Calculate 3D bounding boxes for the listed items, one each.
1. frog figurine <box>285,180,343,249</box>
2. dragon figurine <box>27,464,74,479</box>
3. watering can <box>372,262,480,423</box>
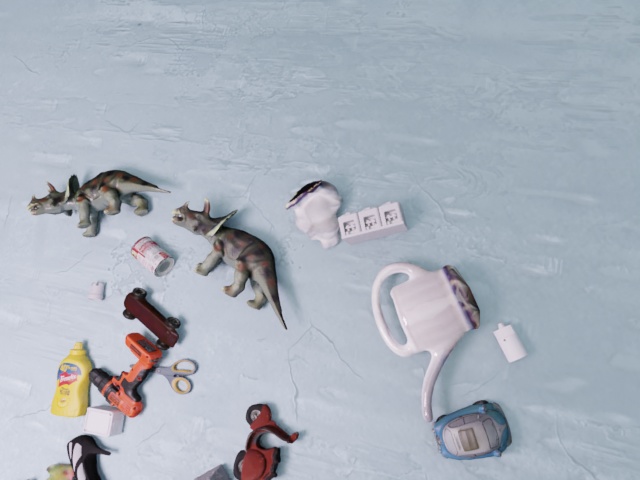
[{"bbox_3d":[0.004,-0.065,1.297,0.138,0.124,0.158,-39,106,-3],"label":"frog figurine"},{"bbox_3d":[-0.776,0.753,1.339,0.410,0.120,0.247,-45,53,1],"label":"dragon figurine"},{"bbox_3d":[0.251,0.199,1.145,0.223,0.103,0.352,-24,72,9],"label":"watering can"}]
